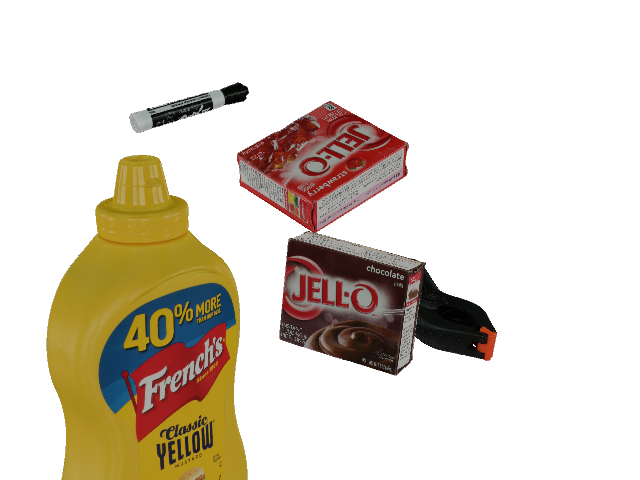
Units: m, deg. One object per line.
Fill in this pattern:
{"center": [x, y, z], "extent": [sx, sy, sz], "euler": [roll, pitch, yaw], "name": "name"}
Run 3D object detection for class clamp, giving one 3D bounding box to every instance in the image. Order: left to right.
{"center": [0.111, 0.066, 1.067], "extent": [0.172, 0.039, 0.120], "euler": [26, 39, 32], "name": "clamp"}

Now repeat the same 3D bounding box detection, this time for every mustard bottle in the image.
{"center": [-0.079, 0.056, 0.493], "extent": [0.058, 0.192, 0.096], "euler": [15, 23, 43], "name": "mustard bottle"}

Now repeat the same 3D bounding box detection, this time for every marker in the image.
{"center": [-0.123, -0.127, 1.015], "extent": [0.120, 0.020, 0.020], "euler": [-21, 9, -26], "name": "marker"}

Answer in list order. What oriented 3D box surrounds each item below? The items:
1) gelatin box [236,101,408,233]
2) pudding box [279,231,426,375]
{"center": [0.002, -0.051, 0.698], "extent": [0.089, 0.030, 0.073], "euler": [-33, 49, -30], "name": "gelatin box"}
{"center": [0.024, 0.049, 0.868], "extent": [0.114, 0.090, 0.039], "euler": [14, 20, 24], "name": "pudding box"}
